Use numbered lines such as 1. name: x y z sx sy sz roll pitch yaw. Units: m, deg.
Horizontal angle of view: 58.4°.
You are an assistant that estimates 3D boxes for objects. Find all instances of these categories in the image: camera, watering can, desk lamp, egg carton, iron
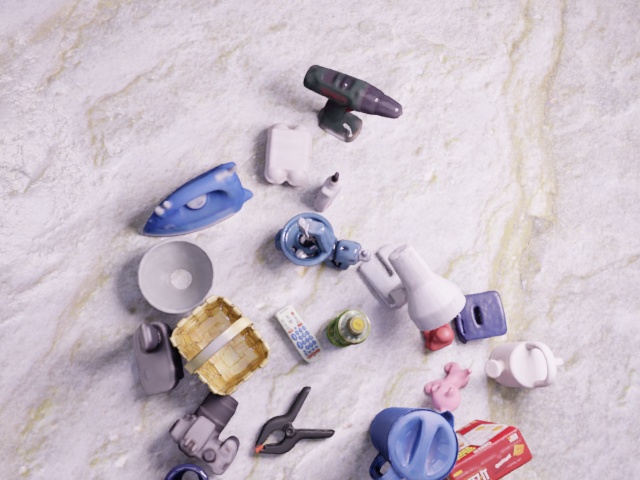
1. camera: -0.216 0.385 1.172 0.143 0.100 0.137 36 76 2
2. watering can: 0.441 0.271 1.230 0.173 0.194 0.101 -26 81 -12
3. desk lamp: 0.193 0.095 1.229 0.118 0.213 0.203 -38 84 -13
4. egg carton: -0.073 -0.199 1.336 0.107 0.069 0.150 4 77 -6
5. iron: -0.279 -0.088 1.249 0.258 0.141 0.118 -30 82 -12

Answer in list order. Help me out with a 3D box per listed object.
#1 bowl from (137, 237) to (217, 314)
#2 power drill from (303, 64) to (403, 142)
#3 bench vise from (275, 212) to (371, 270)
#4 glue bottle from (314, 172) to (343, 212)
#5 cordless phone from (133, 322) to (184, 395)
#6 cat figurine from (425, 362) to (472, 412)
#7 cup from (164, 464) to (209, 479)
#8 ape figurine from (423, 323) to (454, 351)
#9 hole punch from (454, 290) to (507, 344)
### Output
1. bowl: -0.304 0.081 1.243 0.167 0.074 0.167 2 77 -7
2. power drill: 0.067 -0.305 1.306 0.229 0.208 0.076 27 76 0
3. bench vise: 0.011 -0.007 1.226 0.207 0.219 0.121 -2 78 -7
4. glue bottle: 0.025 -0.117 1.277 0.037 0.173 0.078 35 76 2
5. cordless phone: -0.335 0.235 1.148 0.094 0.185 0.147 -16 80 -10
6. cat figurine: 0.282 0.324 1.238 0.128 0.117 0.067 -43 85 -14
7. cup: -0.259 0.502 1.144 0.092 0.095 0.118 -19 80 -10
8. ape figurine: 0.267 0.211 1.275 0.076 0.092 0.078 28 76 0
9. hole punch: 0.358 0.175 1.295 0.101 0.091 0.108 -8 78 -8
